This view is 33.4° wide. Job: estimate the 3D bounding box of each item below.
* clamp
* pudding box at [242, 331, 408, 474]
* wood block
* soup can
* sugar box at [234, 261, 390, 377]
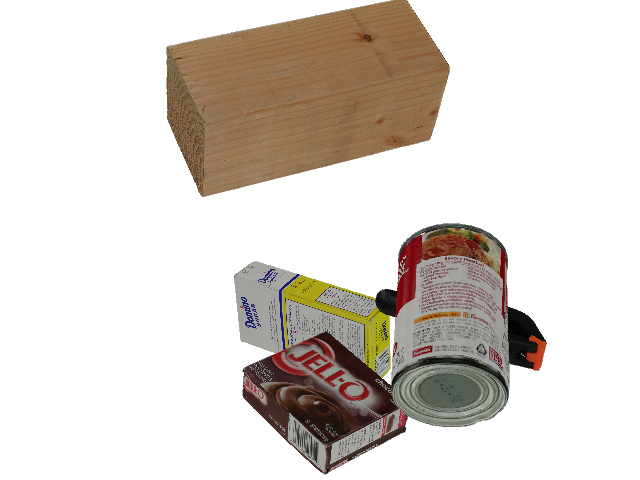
[{"bbox_3d":[0.152,0.072,1.041,0.172,0.039,0.120,26,38,32],"label":"clamp"},{"bbox_3d":[0.003,0.130,0.873,0.089,0.039,0.114,-22,44,-33],"label":"pudding box"},{"bbox_3d":[-0.013,-0.118,0.865,0.205,0.091,0.090,-15,-33,-18],"label":"wood block"},{"bbox_3d":[0.077,0.050,0.630,0.068,0.102,0.068,4,-41,4],"label":"soup can"},{"bbox_3d":[-0.009,0.089,1.163,0.176,0.093,0.048,18,37,31],"label":"sugar box"}]
